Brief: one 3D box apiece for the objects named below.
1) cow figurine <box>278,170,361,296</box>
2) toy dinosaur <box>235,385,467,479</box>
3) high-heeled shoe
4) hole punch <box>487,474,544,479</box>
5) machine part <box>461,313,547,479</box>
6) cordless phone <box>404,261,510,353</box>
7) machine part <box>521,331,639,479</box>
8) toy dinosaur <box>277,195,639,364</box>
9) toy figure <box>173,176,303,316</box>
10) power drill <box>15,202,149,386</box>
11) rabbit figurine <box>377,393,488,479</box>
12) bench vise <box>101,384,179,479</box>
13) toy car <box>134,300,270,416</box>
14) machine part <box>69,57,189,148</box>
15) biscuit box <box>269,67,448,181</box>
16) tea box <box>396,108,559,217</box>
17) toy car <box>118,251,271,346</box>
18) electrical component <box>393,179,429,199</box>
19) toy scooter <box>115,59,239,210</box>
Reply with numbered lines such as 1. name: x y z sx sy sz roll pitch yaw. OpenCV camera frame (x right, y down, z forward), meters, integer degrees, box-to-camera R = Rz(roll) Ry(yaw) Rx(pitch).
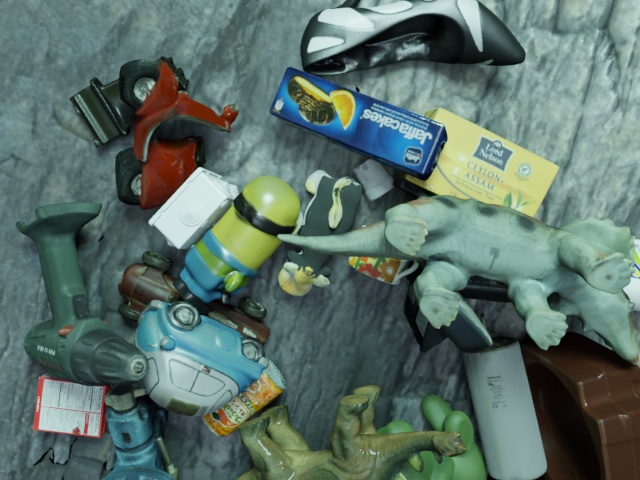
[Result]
1. cow figurine: 0.000 0.000 0.661 0.068 0.098 0.167 19 97 -13
2. toy dinosaur: -0.033 0.307 0.662 0.472 0.105 0.198 -24 76 29
3. high-heeled shoe: 0.104 -0.219 0.627 0.249 0.086 0.145 25 74 11
4. hole punch: 0.294 0.382 0.733 0.142 0.116 0.092 -10 107 -2
5. machine part: 0.240 0.217 0.702 0.079 0.079 0.243 -12 89 -2
6. cordless phone: 0.204 0.079 0.661 0.184 0.147 0.088 3 108 -4
7. machine part: 0.329 0.228 0.662 0.087 0.201 0.200 -12 99 -4
8. toy dinosaur: 0.173 0.010 0.575 0.405 0.192 0.131 19 109 5
9. toy figure: -0.094 0.006 0.624 0.180 0.089 0.082 -44 87 1
10. power drill: -0.277 0.063 0.619 0.232 0.086 0.207 -14 91 42
11. rabbit figurine: 0.149 0.292 0.724 0.170 0.121 0.159 8 93 -23
12. bench vise: -0.220 0.296 0.632 0.129 0.241 0.223 6 114 -8
13. toy car: -0.146 0.147 0.615 0.161 0.103 0.109 29 140 -11
14. machine part: -0.228 -0.175 0.650 0.139 0.039 0.084 -26 94 2
15. biscuit box: 0.045 -0.135 0.625 0.203 0.059 0.062 25 97 16
16. tea box: 0.194 -0.085 0.674 0.170 0.068 0.098 23 98 -6
17. toy car: -0.161 0.091 0.688 0.202 0.053 0.089 28 94 -6
18. electrical component: 0.137 -0.028 0.668 0.119 0.075 0.047 25 97 -20
19. toy scooter: -0.168 -0.117 0.635 0.135 0.075 0.183 -2 126 -28
